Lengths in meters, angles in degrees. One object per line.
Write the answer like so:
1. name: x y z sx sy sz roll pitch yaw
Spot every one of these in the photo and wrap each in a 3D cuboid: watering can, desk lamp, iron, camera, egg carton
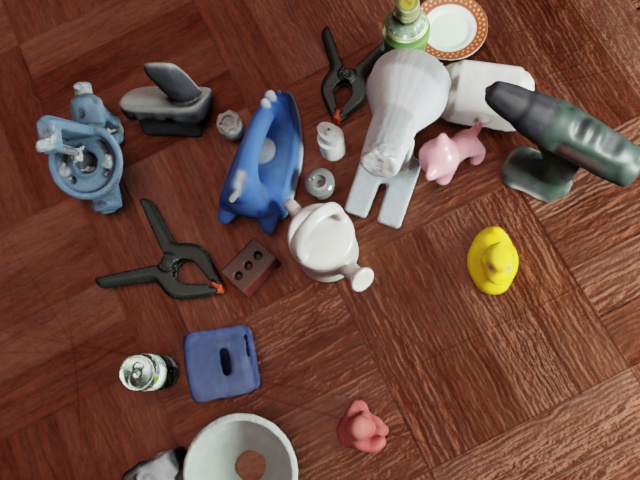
1. watering can: 0.009 0.001 0.840 0.172 0.101 0.194 24 -9 11
2. desk lamp: 0.110 -0.146 0.854 0.117 0.203 0.213 17 -11 10
3. iron: -0.093 -0.148 0.913 0.118 0.258 0.141 12 -12 9
4. camera: -0.238 0.393 0.823 0.143 0.136 0.101 -36 -14 -3
5. egg carton: 0.268 -0.233 0.932 0.150 0.107 0.069 9 -12 8

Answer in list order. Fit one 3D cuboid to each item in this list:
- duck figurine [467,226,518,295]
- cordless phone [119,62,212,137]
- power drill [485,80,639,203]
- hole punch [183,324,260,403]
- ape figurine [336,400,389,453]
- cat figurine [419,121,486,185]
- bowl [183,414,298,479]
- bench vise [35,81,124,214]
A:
1. duck figurine: 0.265 0.026 0.863 0.077 0.104 0.086 2 -13 7
2. cordless phone: -0.265 -0.245 0.931 0.147 0.094 0.185 -1 -13 6
3. power drill: 0.331 -0.132 0.830 0.229 0.076 0.208 25 -9 11
4. hole punch: -0.147 0.184 0.867 0.101 0.108 0.091 -14 -14 3
5. ape figurine: 0.059 0.271 0.825 0.076 0.078 0.092 -12 -14 3
6. cat figurine: 0.202 -0.139 0.892 0.128 0.067 0.118 -36 -14 -3
7. bowl: -0.109 0.337 0.836 0.167 0.167 0.075 0 -13 6
8. bench vise: -0.393 -0.161 0.907 0.121 0.207 0.220 -28 -15 -1
